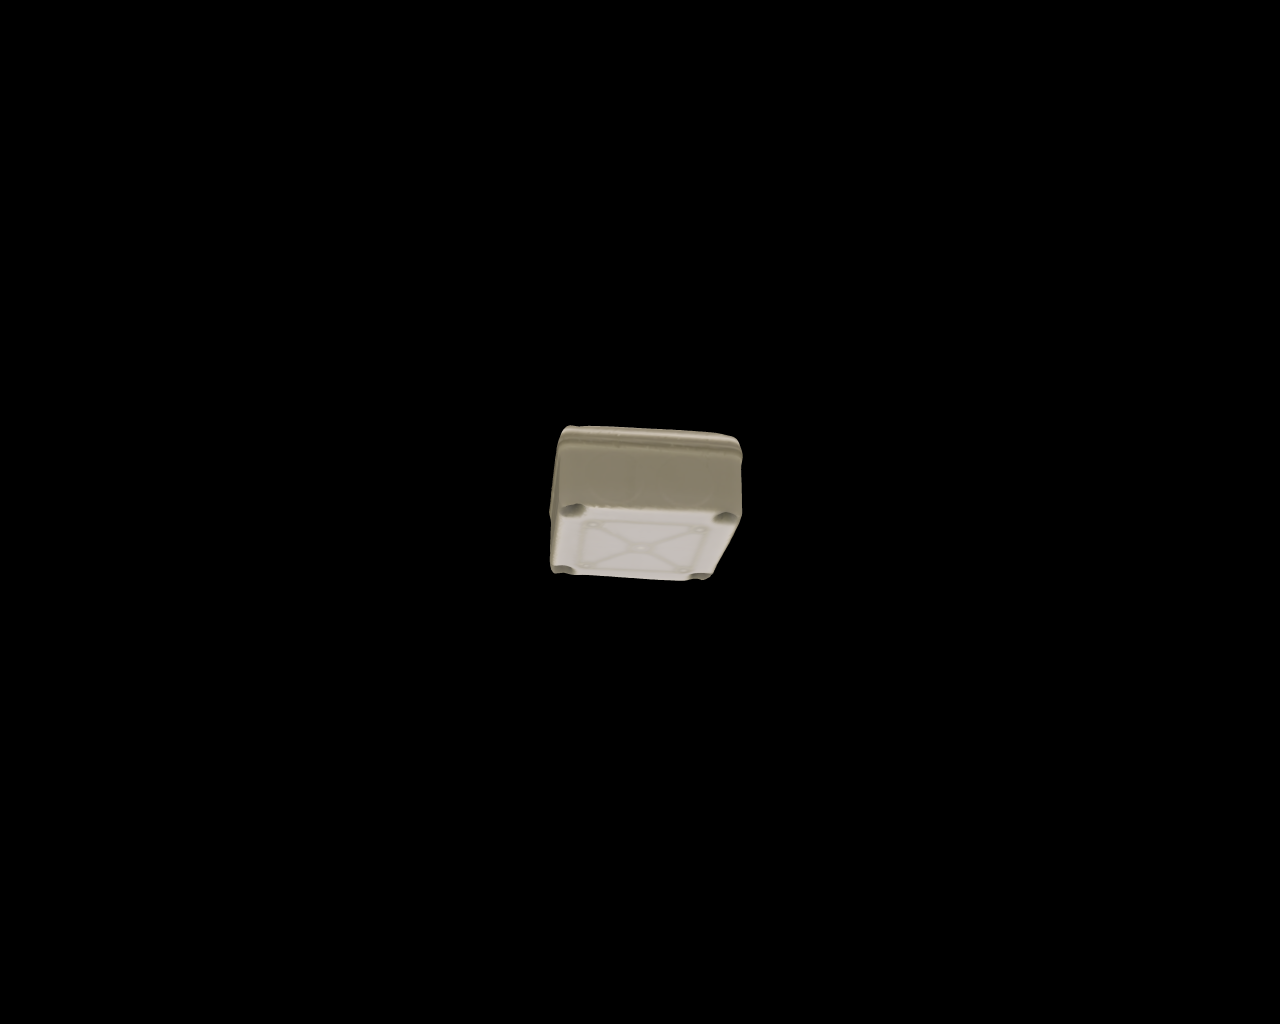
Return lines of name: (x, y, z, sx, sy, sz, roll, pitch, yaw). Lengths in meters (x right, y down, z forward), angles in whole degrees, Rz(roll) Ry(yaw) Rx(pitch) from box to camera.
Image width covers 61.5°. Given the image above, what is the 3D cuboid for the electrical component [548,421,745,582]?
electrical component: (0.001, -0.003, 0.650, 0.109, 0.056, 0.108, 3, -26, -7)
